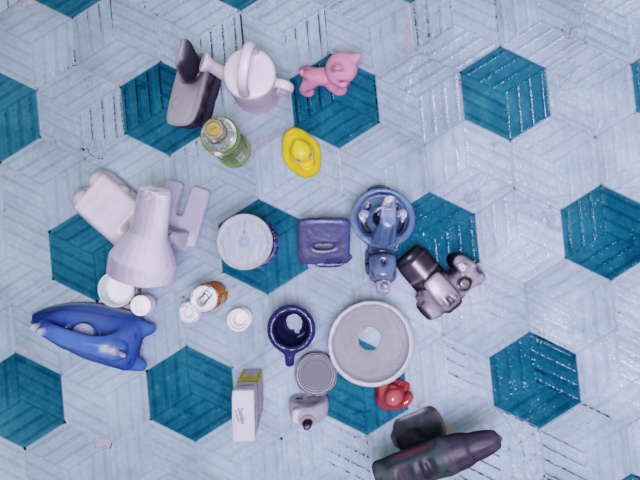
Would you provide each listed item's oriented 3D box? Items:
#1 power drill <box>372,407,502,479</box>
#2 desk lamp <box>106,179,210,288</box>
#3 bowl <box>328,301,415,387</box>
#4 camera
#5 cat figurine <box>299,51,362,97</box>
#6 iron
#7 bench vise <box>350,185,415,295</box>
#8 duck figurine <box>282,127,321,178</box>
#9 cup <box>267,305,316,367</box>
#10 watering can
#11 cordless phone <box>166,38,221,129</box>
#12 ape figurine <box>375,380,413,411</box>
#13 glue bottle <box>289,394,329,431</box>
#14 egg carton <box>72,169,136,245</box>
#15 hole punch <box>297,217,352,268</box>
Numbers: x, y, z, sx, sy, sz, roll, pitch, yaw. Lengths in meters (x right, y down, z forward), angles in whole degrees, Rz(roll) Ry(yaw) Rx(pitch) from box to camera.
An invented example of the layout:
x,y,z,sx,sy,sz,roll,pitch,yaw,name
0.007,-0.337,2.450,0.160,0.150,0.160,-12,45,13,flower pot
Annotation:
x,y,z,sx,sy,sz,roll,pitch,yaw,name
0.203,0.380,1.058,0.229,0.208,0.076,-24,88,0,power drill
-0.300,-0.018,1.067,0.118,0.213,0.203,14,89,1,desk lamp
0.098,0.200,1.129,0.167,0.074,0.167,0,89,1,bowl
0.227,0.067,1.117,0.143,0.101,0.137,-41,89,0,camera
0.019,-0.329,1.118,0.127,0.117,0.067,-4,89,1,cat figurine
-0.460,0.184,1.100,0.258,0.141,0.119,13,89,1,iron
0.130,-0.008,1.060,0.121,0.219,0.207,-19,89,0,bench vise
-0.038,-0.177,1.132,0.077,0.086,0.104,-25,89,0,duck figurine
-0.054,0.183,1.120,0.091,0.095,0.118,2,89,1,cup
-0.139,-0.309,1.081,0.173,0.194,0.101,-7,89,1,watering can
-0.257,-0.295,1.086,0.094,0.185,0.148,11,89,1,cordless phone
0.142,0.303,1.118,0.076,0.092,0.078,-36,89,0,ape figurine
-0.023,0.327,1.078,0.078,0.173,0.037,0,89,1,glue bottle
-0.413,-0.064,1.141,0.150,0.069,0.107,40,89,1,egg carton
0.010,0.004,1.125,0.108,0.091,0.101,-1,89,1,hole punch
